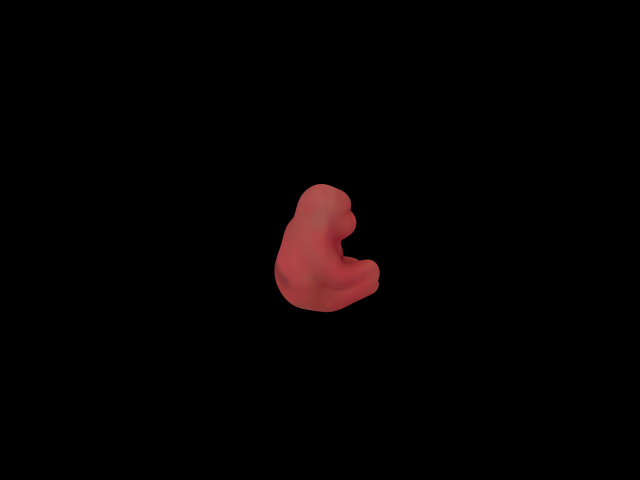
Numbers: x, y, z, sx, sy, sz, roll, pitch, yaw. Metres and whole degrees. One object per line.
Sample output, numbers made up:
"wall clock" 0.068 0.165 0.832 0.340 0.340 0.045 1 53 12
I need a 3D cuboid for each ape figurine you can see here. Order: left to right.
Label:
"ape figurine" 0.004 0.001 0.400 0.076 0.092 0.077 -13 47 -12
